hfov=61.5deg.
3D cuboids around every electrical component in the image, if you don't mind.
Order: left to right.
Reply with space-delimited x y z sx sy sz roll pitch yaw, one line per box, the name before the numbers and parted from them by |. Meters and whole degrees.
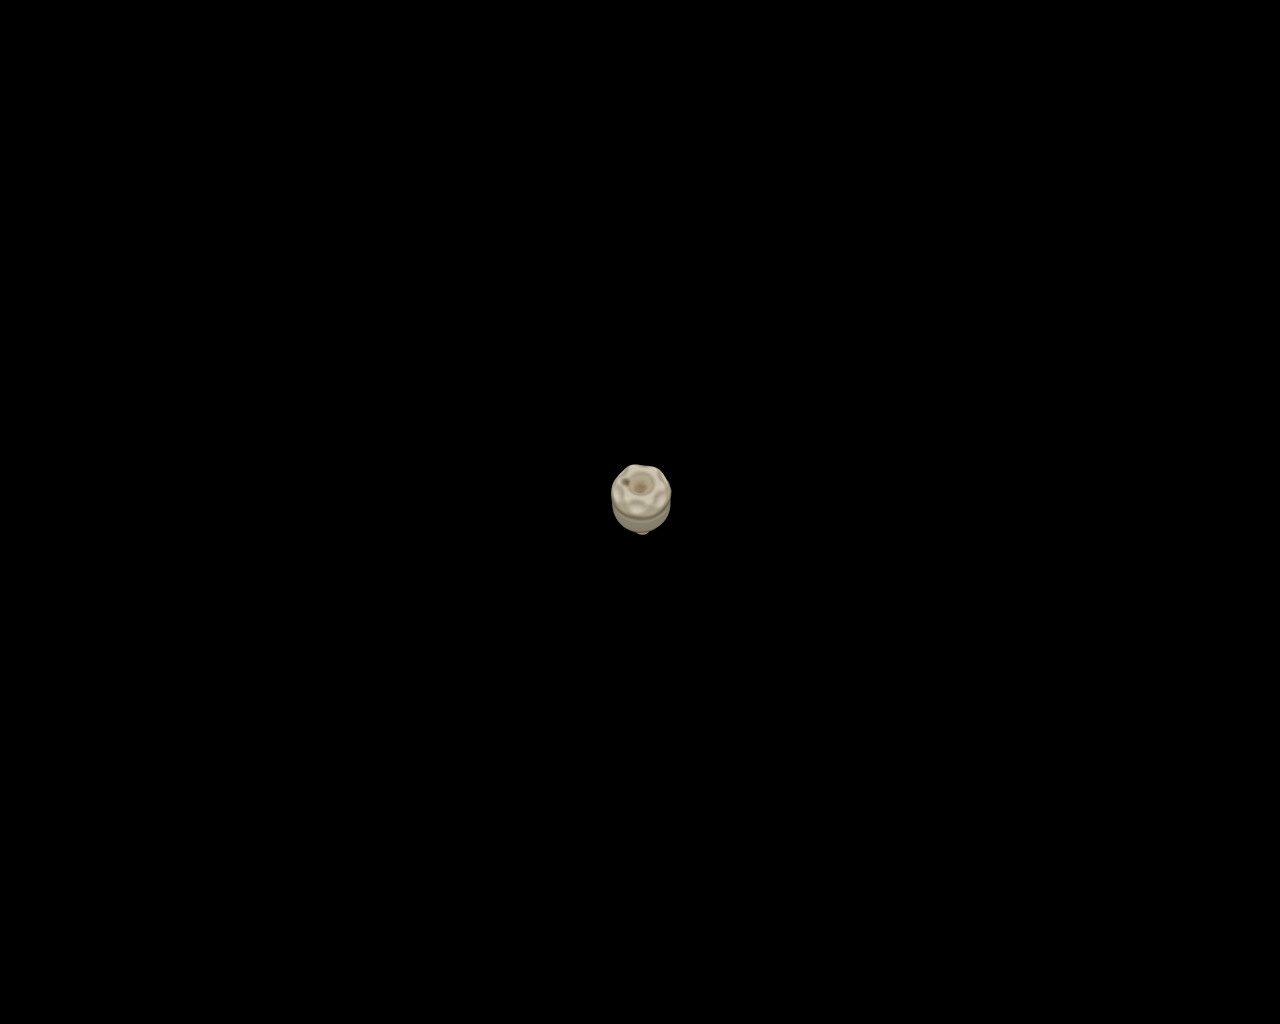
electrical component | 0.001 -0.003 0.650 0.035 0.035 0.061 0 -28 0
